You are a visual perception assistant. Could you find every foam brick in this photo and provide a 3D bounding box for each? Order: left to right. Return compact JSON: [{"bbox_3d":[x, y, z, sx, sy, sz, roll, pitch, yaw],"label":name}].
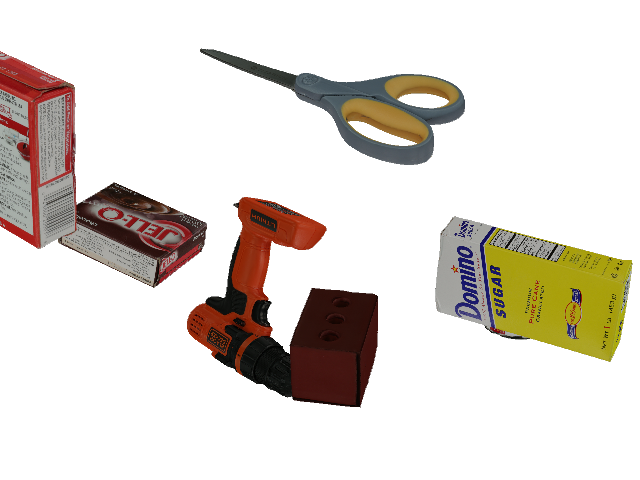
[{"bbox_3d":[0.011,0.078,0.789,0.053,0.051,0.078,4,31,11],"label":"foam brick"}]

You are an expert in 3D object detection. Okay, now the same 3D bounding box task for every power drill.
[{"bbox_3d":[-0.059,0.059,1.166,0.185,0.188,0.057,27,11,39],"label":"power drill"}]

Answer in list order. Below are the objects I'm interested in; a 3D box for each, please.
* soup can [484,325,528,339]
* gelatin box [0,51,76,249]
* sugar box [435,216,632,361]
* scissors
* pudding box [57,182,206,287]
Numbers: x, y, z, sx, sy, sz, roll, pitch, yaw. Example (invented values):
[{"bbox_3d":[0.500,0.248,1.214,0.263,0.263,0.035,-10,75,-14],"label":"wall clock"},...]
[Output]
[{"bbox_3d":[0.224,0.053,1.213,0.068,0.102,0.068,3,19,-1],"label":"soup can"},{"bbox_3d":[-0.162,-0.051,0.558,0.073,0.089,0.030,26,36,28],"label":"gelatin box"},{"bbox_3d":[0.197,0.045,1.006,0.176,0.093,0.048,13,34,21],"label":"sugar box"},{"bbox_3d":[0.013,-0.106,0.717,0.096,0.016,0.202,-28,45,-27],"label":"scissors"},{"bbox_3d":[-0.180,-0.007,1.024,0.113,0.039,0.089,22,29,16],"label":"pudding box"}]
